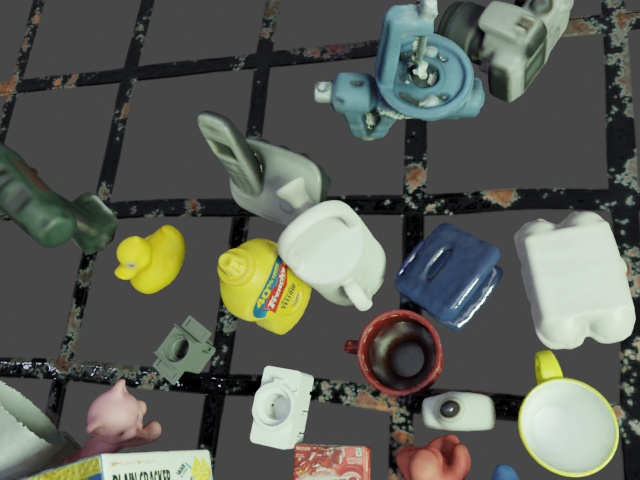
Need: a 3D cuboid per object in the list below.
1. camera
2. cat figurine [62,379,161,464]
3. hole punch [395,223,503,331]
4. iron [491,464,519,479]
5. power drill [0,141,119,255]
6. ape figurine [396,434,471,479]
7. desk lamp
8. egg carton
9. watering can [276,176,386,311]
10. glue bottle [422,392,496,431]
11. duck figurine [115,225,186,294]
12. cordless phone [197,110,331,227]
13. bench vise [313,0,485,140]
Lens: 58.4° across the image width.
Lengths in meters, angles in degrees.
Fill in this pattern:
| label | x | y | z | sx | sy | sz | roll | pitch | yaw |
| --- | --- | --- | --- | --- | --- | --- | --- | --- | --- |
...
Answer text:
| label | x | y | z | sx | sy | sz | roll | pitch | yaw |
| --- | --- | --- | --- | --- | --- | --- | --- | --- | --- |
| camera | 0.232 | -0.278 | 0.742 | 0.136 | 0.101 | 0.143 | 33 | 85 | 25 |
| cat figurine | -0.266 | 0.239 | 0.720 | 0.128 | 0.118 | 0.067 | -45 | 65 | 0 |
| hole punch | 0.146 | 0.040 | 0.668 | 0.100 | 0.091 | 0.109 | 36 | 86 | 25 |
| iron | 0.186 | 0.350 | 0.521 | 0.118 | 0.142 | 0.258 | 9 | 75 | 21 |
| power drill | -0.396 | -0.060 | 0.813 | 0.229 | 0.209 | 0.075 | 39 | 87 | 25 |
| ape figurine | 0.117 | 0.241 | 0.608 | 0.077 | 0.092 | 0.076 | 10 | 76 | 21 |
| desk lamp | -0.379 | 0.278 | 0.690 | 0.117 | 0.214 | 0.203 | 34 | 85 | 25 |
| egg carton | 0.281 | 0.043 | 0.634 | 0.107 | 0.069 | 0.150 | -13 | 69 | 14 |
| watering can | 0.004 | 0.004 | 0.669 | 0.172 | 0.194 | 0.101 | 34 | 85 | 25 |
| glue bottle | 0.136 | 0.174 | 0.580 | 0.078 | 0.173 | 0.037 | -8 | 70 | 16 |
| duck figurine | -0.244 | 0.019 | 0.804 | 0.077 | 0.086 | 0.104 | 33 | 85 | 25 |
| cordless phone | -0.072 | -0.092 | 0.731 | 0.147 | 0.185 | 0.094 | 19 | 79 | 23 |
| bench vise | 0.089 | -0.196 | 0.695 | 0.207 | 0.220 | 0.121 | -21 | 67 | 11 |
